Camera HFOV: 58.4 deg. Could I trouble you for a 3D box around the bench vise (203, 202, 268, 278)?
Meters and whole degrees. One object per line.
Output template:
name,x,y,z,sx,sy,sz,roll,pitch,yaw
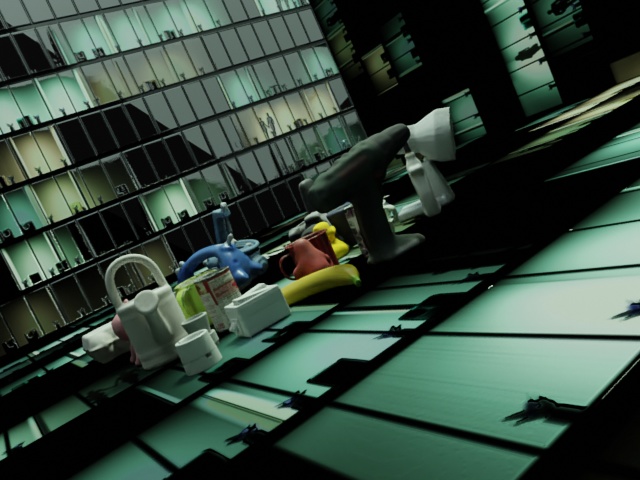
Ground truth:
bench vise,-0.261,0.019,1.552,0.207,0.220,0.122,-22,7,21

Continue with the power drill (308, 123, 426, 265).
power drill,0.100,-0.074,1.008,0.230,0.208,0.075,-27,7,-24

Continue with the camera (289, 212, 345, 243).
camera,-0.020,-0.012,1.447,0.143,0.101,0.137,-22,7,19

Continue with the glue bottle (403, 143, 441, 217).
glue bottle,0.217,-0.136,1.253,0.037,0.173,0.078,-23,6,9

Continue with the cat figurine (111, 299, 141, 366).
cat figurine,-0.352,0.171,1.089,0.067,0.118,0.127,-28,7,-30

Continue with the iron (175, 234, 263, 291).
iron,-0.279,0.087,1.413,0.257,0.141,0.119,-22,7,23

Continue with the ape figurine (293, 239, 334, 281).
ape figurine,-0.017,0.040,1.034,0.078,0.092,0.076,-26,6,-11

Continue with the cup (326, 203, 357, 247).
cup,0.074,-0.037,1.328,0.091,0.095,0.118,-23,6,11

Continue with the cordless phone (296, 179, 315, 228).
cordless phone,-0.037,-0.069,1.601,0.148,0.185,0.094,-30,8,-41

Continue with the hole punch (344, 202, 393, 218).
hole punch,0.123,-0.071,1.452,0.101,0.091,0.108,-26,6,-16

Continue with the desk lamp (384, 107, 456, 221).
desk lamp,0.243,-0.180,1.337,0.203,0.213,0.118,-22,7,20

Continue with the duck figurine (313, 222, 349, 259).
duck figurine,0.012,0.004,1.255,0.077,0.086,0.105,-20,8,36

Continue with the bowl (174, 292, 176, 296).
bowl,-0.323,0.164,1.239,0.167,0.075,0.167,-24,6,3

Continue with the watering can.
watering can,-0.293,0.114,0.983,0.101,0.194,0.172,-30,8,-41

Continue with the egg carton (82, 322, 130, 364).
egg carton,-0.475,0.229,1.295,0.107,0.069,0.150,-28,7,-31
